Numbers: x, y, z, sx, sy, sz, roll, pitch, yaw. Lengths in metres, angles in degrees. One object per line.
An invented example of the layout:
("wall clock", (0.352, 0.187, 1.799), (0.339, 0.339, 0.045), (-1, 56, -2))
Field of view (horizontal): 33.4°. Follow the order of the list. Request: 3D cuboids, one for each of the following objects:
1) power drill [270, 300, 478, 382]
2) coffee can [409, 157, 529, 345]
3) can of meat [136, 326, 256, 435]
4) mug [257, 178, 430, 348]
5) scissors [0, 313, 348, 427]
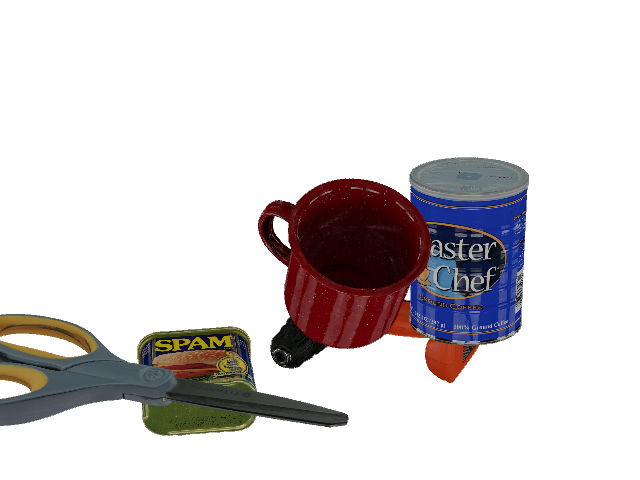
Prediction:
("power drill", (0.061, 0.094, 1.110), (0.188, 0.057, 0.184), (11, 28, 25))
("coffee can", (0.130, 0.008, 0.946), (0.103, 0.140, 0.103), (-2, 21, 0))
("can of meat", (-0.107, 0.122, 0.925), (0.102, 0.057, 0.084), (-3, 27, -8))
("mug", (0.009, 0.014, 0.715), (0.117, 0.093, 0.081), (27, -35, 10))
("scissors", (-0.097, 0.076, 0.508), (0.202, 0.016, 0.096), (15, 28, 26))
